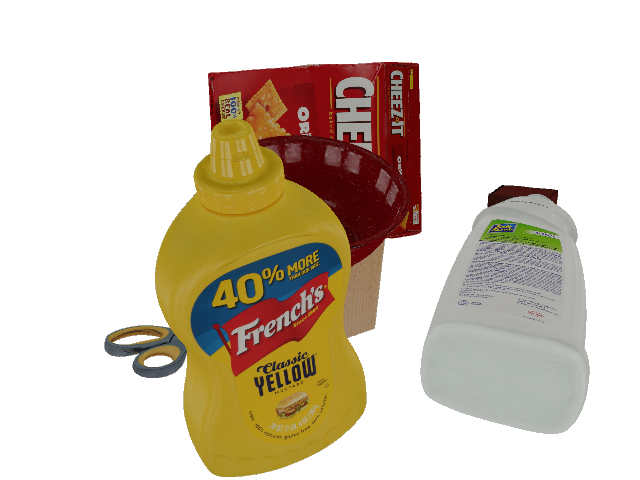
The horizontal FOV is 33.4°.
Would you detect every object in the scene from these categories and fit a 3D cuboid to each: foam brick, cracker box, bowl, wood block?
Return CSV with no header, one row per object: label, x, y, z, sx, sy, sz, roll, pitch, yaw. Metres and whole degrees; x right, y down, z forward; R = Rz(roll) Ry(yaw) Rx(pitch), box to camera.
foam brick,0.175,-0.005,0.932,0.053,0.078,0.051,7,16,22
cracker box,-0.009,-0.089,1.049,0.214,0.164,0.071,3,9,36
bowl,-0.011,-0.020,0.854,0.162,0.055,0.162,3,36,-3
wood block,0.015,0.009,1.272,0.090,0.206,0.090,-15,33,-33

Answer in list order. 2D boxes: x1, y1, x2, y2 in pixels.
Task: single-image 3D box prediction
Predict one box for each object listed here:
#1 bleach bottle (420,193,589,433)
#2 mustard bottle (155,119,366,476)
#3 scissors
bleach bottle,0.142,0.030,0.734,0.103,0.068,0.250,12,28,13
mustard bottle,-0.030,0.027,0.525,0.096,0.191,0.058,-19,38,-16
scissors,-0.129,0.109,1.149,0.201,0.016,0.096,-5,29,-23
